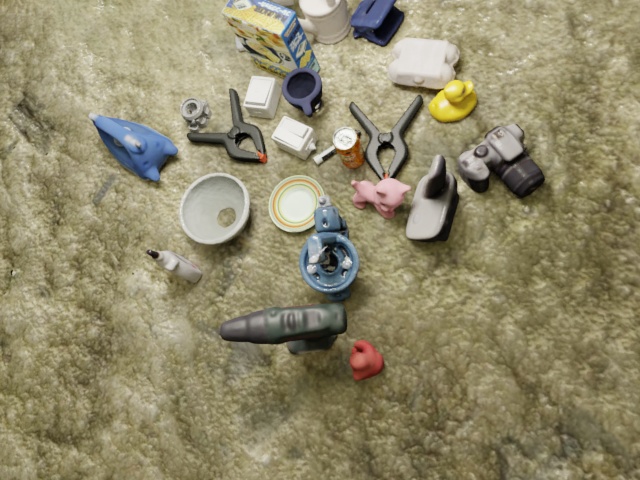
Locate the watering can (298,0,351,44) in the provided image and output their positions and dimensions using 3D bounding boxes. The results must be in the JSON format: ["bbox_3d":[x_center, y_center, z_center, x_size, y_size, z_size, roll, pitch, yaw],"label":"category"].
[{"bbox_3d":[0.000,-0.534,1.292,0.100,0.194,0.173,24,82,20],"label":"watering can"}]

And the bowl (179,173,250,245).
[{"bbox_3d":[-0.225,-0.062,1.283,0.167,0.075,0.167,-4,74,14],"label":"bowl"}]

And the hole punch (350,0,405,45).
[{"bbox_3d":[0.126,-0.518,1.311,0.101,0.091,0.109,31,84,20],"label":"hole punch"}]

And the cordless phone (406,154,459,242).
[{"bbox_3d":[0.214,-0.079,1.115,0.094,0.185,0.148,10,78,17],"label":"cordless phone"}]

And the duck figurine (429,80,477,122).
[{"bbox_3d":[0.280,-0.303,1.213,0.104,0.086,0.077,-22,70,8],"label":"duck figurine"}]

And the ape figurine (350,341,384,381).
[{"bbox_3d":[0.083,0.236,1.111,0.076,0.092,0.078,21,81,19],"label":"ape figurine"}]

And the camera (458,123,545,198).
[{"bbox_3d":[0.367,-0.146,1.139,0.143,0.101,0.136,-35,69,3],"label":"camera"}]

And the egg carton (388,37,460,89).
[{"bbox_3d":[0.227,-0.386,1.259,0.150,0.069,0.107,10,78,17],"label":"egg carton"}]

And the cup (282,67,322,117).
[{"bbox_3d":[-0.027,-0.316,1.292,0.091,0.095,0.117,-18,71,9],"label":"cup"}]

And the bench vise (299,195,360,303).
[{"bbox_3d":[0.000,0.009,1.128,0.121,0.220,0.207,-26,70,7],"label":"bench vise"}]

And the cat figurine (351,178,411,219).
[{"bbox_3d":[0.123,-0.097,1.180,0.127,0.118,0.067,19,80,19],"label":"cat figurine"}]

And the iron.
[{"bbox_3d":[-0.472,-0.247,1.363,0.257,0.142,0.119,30,84,20],"label":"iron"}]

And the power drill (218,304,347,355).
[{"bbox_3d":[-0.052,0.173,1.101,0.229,0.209,0.075,-11,72,11],"label":"power drill"}]

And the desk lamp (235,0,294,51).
[{"bbox_3d":[-0.139,-0.557,1.325,0.203,0.214,0.118,-15,72,10],"label":"desk lamp"}]

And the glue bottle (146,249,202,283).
[{"bbox_3d":[-0.320,0.047,1.225,0.078,0.173,0.037,31,84,20],"label":"glue bottle"}]
